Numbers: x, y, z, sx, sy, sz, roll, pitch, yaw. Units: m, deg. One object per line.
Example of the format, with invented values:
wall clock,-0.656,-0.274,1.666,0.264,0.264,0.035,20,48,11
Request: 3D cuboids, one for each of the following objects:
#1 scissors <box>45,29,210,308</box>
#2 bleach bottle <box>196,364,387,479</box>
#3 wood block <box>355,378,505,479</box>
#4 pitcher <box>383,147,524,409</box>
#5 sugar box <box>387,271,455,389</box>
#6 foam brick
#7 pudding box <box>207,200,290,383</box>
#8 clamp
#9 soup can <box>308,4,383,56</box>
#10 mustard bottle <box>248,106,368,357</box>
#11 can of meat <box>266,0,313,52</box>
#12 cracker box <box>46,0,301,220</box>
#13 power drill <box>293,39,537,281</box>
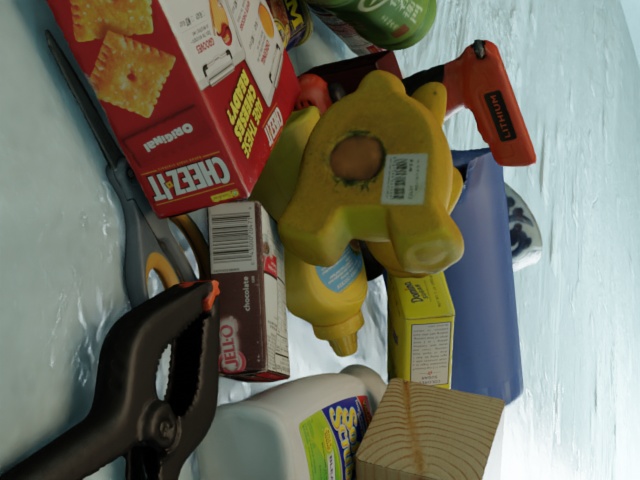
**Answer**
scissors,-0.118,-0.019,0.631,0.201,0.016,0.096,56,34,-42
bleach bottle,0.000,0.136,0.770,0.250,0.068,0.102,-20,104,-67
wood block,0.083,0.218,0.806,0.090,0.090,0.206,-57,150,-50
pitcher,0.119,0.036,1.006,0.149,0.145,0.243,-19,102,-53
sugar box,0.080,0.103,0.884,0.093,0.048,0.176,-99,-172,-56
foam brick,0.028,-0.127,0.912,0.053,0.078,0.051,-45,123,-61
pudding box,-0.046,0.037,0.709,0.090,0.039,0.113,55,32,-77
clamp,-0.104,0.103,0.579,0.164,0.036,0.210,51,44,-46
soup can,0.032,-0.214,0.966,0.102,0.069,0.068,31,53,-59
mustard bottle,-0.006,0.001,0.813,0.096,0.058,0.191,-46,122,-59
can of meat,-0.056,-0.175,0.777,0.083,0.058,0.102,-53,128,-55
cracker box,-0.094,-0.145,0.649,0.164,0.072,0.213,-70,141,-58
power drill,0.074,-0.068,0.861,0.057,0.188,0.184,-82,151,-65
